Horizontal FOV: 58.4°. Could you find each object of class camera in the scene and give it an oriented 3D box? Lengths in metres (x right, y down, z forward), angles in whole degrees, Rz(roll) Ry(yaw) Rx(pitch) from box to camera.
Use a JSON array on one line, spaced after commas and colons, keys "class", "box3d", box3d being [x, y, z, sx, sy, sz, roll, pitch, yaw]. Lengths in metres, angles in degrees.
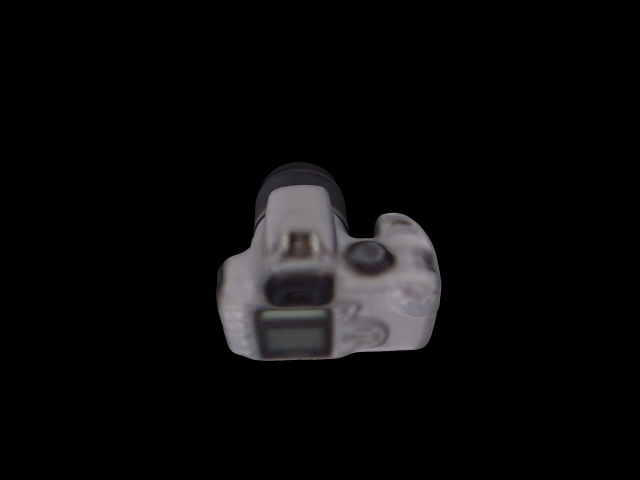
[{"class": "camera", "box3d": [0.004, 0.001, 0.400, 0.143, 0.101, 0.136, -2, 47, -2]}]
